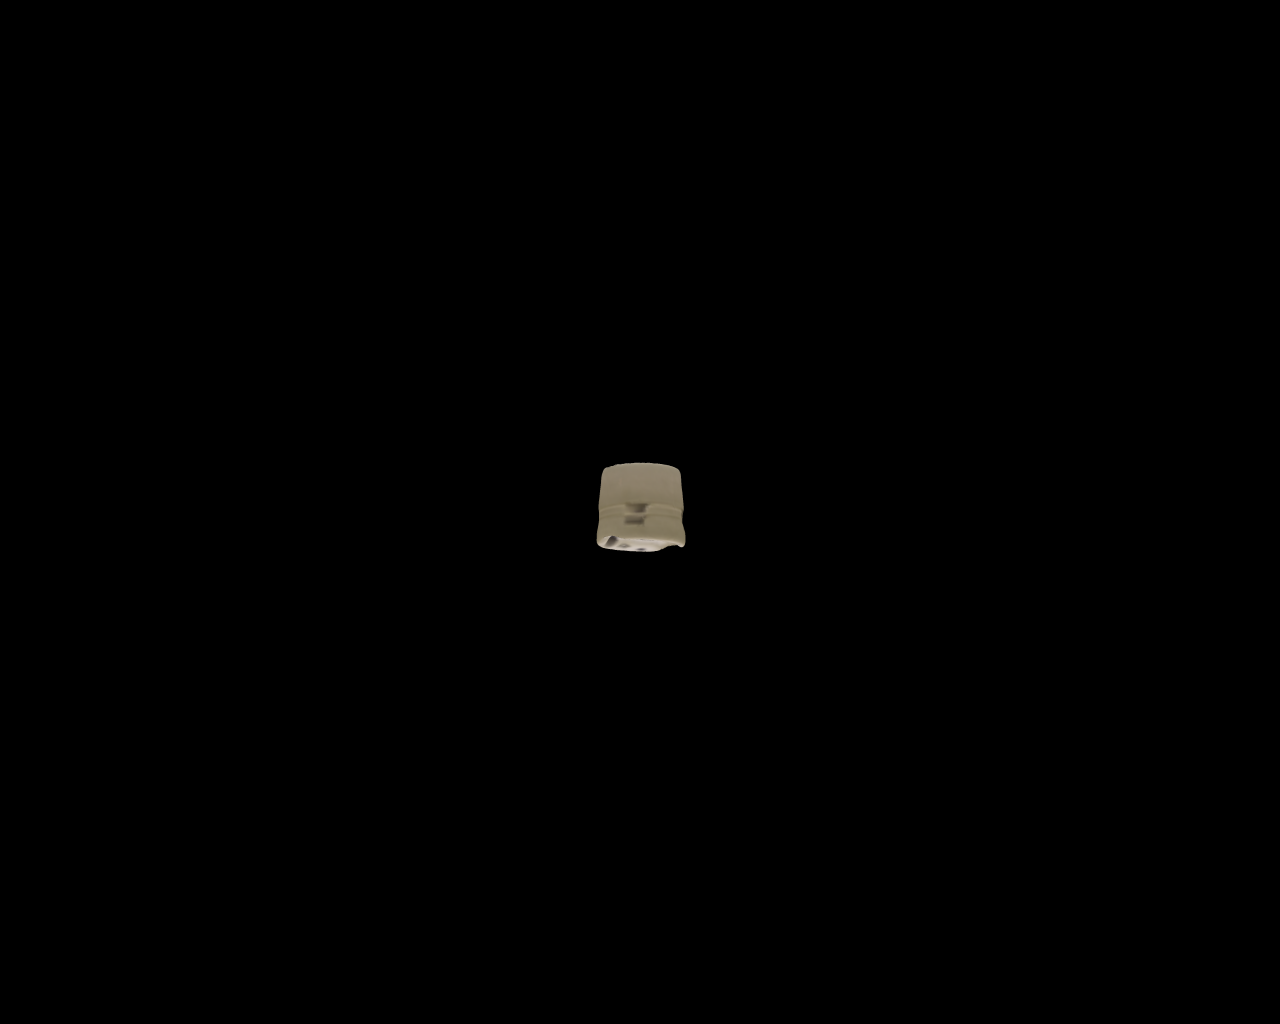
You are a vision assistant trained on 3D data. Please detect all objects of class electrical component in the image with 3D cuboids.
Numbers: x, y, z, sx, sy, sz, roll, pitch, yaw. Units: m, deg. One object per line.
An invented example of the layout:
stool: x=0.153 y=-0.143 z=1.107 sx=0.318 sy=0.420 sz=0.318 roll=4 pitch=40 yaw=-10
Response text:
electrical component: x=0.001 y=-0.003 z=0.650 sx=0.055 sy=0.047 sz=0.055 roll=0 pitch=-10 yaw=0
